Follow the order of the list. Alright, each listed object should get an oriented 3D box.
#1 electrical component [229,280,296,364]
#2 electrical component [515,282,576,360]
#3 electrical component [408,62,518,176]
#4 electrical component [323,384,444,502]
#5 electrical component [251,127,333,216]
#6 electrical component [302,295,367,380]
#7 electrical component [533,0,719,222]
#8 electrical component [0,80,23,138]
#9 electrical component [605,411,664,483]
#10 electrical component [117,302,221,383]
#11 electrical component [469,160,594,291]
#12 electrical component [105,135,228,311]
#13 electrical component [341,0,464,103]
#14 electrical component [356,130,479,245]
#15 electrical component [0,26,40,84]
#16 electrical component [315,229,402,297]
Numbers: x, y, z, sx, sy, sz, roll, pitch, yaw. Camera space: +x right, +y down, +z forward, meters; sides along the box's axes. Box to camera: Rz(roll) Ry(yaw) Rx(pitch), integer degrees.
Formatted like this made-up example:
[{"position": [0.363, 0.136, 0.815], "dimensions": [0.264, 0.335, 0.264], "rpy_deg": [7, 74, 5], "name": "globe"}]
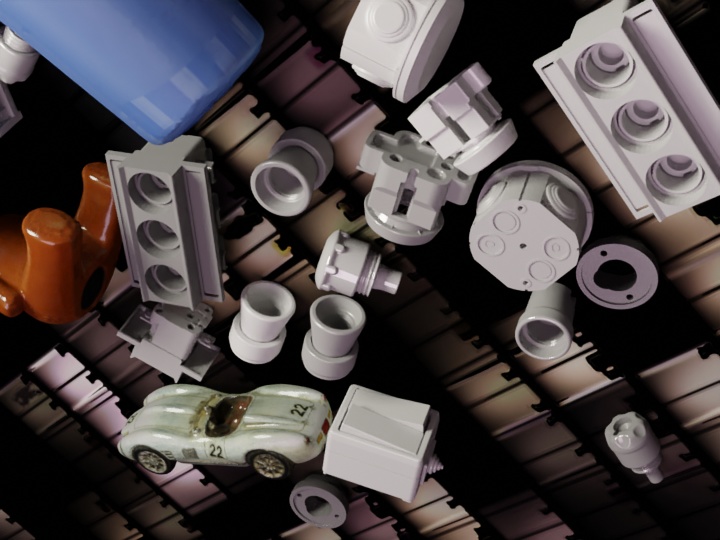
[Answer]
[{"position": [-0.080, 0.043, 0.870], "dimensions": [0.045, 0.045, 0.055], "rpy_deg": [24, 131, 3], "name": "electrical component"}, {"position": [0.136, 0.036, 0.776], "dimensions": [0.040, 0.046, 0.040], "rpy_deg": [11, 129, 14], "name": "electrical component"}, {"position": [0.070, -0.096, 0.704], "dimensions": [0.066, 0.048, 0.055], "rpy_deg": [-34, 100, 37], "name": "electrical component"}, {"position": [0.025, 0.142, 0.892], "dimensions": [0.096, 0.061, 0.061], "rpy_deg": [17, 130, 9], "name": "electrical component"}, {"position": [-0.047, -0.071, 0.763], "dimensions": [0.045, 0.055, 0.045], "rpy_deg": [11, 128, 14], "name": "electrical component"}, {"position": [-0.021, 0.054, 0.855], "dimensions": [0.045, 0.045, 0.055], "rpy_deg": [20, 131, 7], "name": "electrical component"}, {"position": [0.173, -0.099, 0.648], "dimensions": [0.079, 0.063, 0.121], "rpy_deg": [-25, 113, 35], "name": "electrical component"}, {"position": [-0.336, -0.102, 0.793], "dimensions": [0.089, 0.150, 0.061], "rpy_deg": [1, 127, 21], "name": "electrical component"}, {"position": [0.217, 0.140, 0.831], "dimensions": [0.035, 0.035, 0.061], "rpy_deg": [-20, 118, 33], "name": "electrical component"}, {"position": [-0.158, 0.053, 0.911], "dimensions": [0.081, 0.042, 0.063], "rpy_deg": [29, 127, -1], "name": "electrical component"}, {"position": [0.116, -0.030, 0.731], "dimensions": [0.080, 0.051, 0.080], "rpy_deg": [11, 128, 14], "name": "electrical component"}, {"position": [-0.141, -0.039, 0.820], "dimensions": [0.079, 0.063, 0.121], "rpy_deg": [9, 128, 15], "name": "electrical component"}, {"position": [0.027, -0.148, 0.660], "dimensions": [0.051, 0.080, 0.080], "rpy_deg": [28, 131, 7], "name": "electrical component"}, {"position": [0.035, -0.055, 0.742], "dimensions": [0.078, 0.058, 0.057], "rpy_deg": [21, 127, 5], "name": "electrical component"}, {"position": [-0.249, -0.167, 0.785], "dimensions": [0.035, 0.035, 0.061], "rpy_deg": [37, 128, -8], "name": "electrical component"}, {"position": [0.000, 0.000, 0.807], "dimensions": [0.062, 0.048, 0.048], "rpy_deg": [19, 130, -1], "name": "electrical component"}]
